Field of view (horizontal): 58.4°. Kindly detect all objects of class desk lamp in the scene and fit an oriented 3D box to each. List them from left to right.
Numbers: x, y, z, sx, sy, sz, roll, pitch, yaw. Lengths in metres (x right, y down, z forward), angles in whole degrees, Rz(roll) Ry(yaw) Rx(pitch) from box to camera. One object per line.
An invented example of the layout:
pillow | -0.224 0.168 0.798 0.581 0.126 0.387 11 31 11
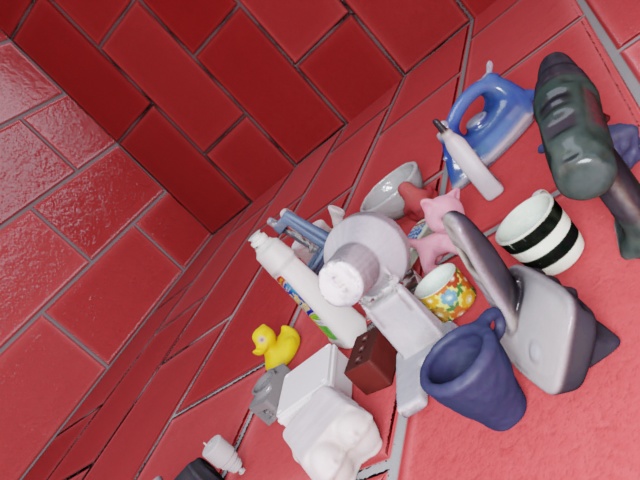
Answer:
desk lamp | 0.085 0.078 0.745 0.118 0.214 0.203 -38 15 21

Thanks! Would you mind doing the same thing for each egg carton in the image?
egg carton | 0.013 0.253 0.742 0.107 0.069 0.150 -47 14 -13

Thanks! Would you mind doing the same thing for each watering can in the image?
watering can | -0.012 -0.006 1.304 0.173 0.194 0.100 -47 14 -10

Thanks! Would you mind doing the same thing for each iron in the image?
iron | 0.314 -0.235 1.160 0.258 0.141 0.118 -47 14 -11

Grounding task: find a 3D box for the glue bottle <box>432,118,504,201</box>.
glue bottle | 0.255 -0.149 1.010 0.037 0.173 0.078 -39 15 20

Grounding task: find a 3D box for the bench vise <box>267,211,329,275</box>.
bench vise | 0.011 0.000 1.168 0.207 0.220 0.121 -40 15 15

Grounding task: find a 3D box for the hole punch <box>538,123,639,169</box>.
hole punch | 0.373 -0.127 0.788 0.101 0.091 0.108 -45 14 -2

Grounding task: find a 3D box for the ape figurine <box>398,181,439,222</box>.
ape figurine | 0.195 -0.083 1.159 0.077 0.092 0.076 -38 15 23

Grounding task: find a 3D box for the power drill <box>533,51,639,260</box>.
power drill | 0.305 -0.089 0.623 0.075 0.208 0.230 -34 17 35

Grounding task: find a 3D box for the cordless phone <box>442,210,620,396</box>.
cordless phone | 0.192 0.053 0.576 0.094 0.185 0.147 -44 14 1

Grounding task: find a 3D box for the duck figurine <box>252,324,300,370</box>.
duck figurine | -0.095 0.205 1.150 0.077 0.086 0.105 -29 21 46

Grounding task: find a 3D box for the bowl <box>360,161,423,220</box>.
bowl | 0.174 -0.095 1.289 0.167 0.075 0.167 -41 14 13

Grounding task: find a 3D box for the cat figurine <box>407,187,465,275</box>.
cat figurine | 0.192 -0.020 0.930 0.127 0.118 0.067 -38 15 21

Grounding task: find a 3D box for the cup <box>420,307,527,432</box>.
cup | 0.170 0.137 0.584 0.118 0.095 0.091 -50 15 -22

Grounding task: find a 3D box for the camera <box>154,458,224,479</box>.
camera | -0.218 0.407 0.878 0.137 0.101 0.143 -48 14 -13
